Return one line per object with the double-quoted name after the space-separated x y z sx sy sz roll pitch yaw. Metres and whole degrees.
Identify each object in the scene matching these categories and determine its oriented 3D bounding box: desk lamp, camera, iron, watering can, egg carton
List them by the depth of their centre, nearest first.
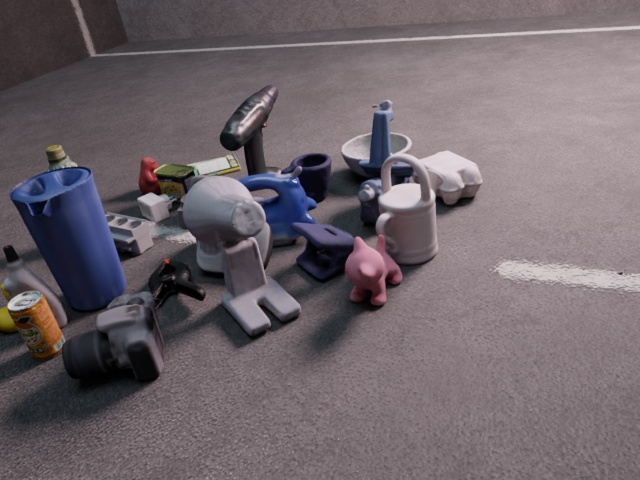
-0.317 0.147 0.877 0.137 0.101 0.143 -15 31 -10 "camera"
-0.129 0.011 0.943 0.118 0.214 0.202 -24 34 -24 "desk lamp"
0.156 -0.066 1.014 0.100 0.194 0.173 4 33 21 "watering can"
-0.139 -0.069 1.151 0.258 0.142 0.118 -7 30 3 "iron"
0.270 -0.136 1.223 0.107 0.069 0.150 -21 32 -19 "egg carton"

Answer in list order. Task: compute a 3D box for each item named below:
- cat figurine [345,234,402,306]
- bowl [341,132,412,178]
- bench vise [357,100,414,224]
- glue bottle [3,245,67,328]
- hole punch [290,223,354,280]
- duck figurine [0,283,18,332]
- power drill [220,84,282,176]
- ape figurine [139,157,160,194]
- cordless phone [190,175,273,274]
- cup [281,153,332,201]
0.082 0.041 0.930 0.067 0.118 0.128 8 35 27 "cat figurine"
0.134 -0.191 1.348 0.167 0.075 0.167 -7 30 4 "bowl"
0.134 -0.153 1.141 0.121 0.220 0.207 -4 31 10 "bench vise"
-0.491 0.083 0.960 0.078 0.173 0.037 -22 33 -20 "glue bottle"
0.010 0.004 1.039 0.101 0.091 0.108 -25 34 -24 "hole punch"
-0.537 0.107 1.019 0.105 0.086 0.077 -27 35 -27 "duck figurine"
-0.151 -0.241 1.379 0.075 0.209 0.230 6 34 25 "power drill"
-0.423 -0.164 1.438 0.076 0.092 0.077 -14 31 -8 "ape figurine"
-0.167 -0.030 1.050 0.147 0.185 0.094 1 32 17 "cordless phone"
-0.026 -0.131 1.271 0.118 0.095 0.091 -20 32 -17 "cup"
